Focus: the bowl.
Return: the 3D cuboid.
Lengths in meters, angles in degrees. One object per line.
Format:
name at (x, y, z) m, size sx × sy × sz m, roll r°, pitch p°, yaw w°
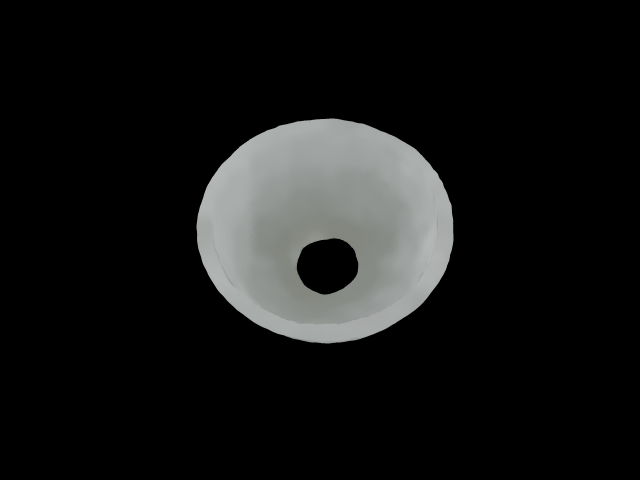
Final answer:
bowl at (0.004, 0.001, 0.400) m, size 0.167 × 0.075 × 0.167 m, roll 0°, pitch 62°, yaw 0°
